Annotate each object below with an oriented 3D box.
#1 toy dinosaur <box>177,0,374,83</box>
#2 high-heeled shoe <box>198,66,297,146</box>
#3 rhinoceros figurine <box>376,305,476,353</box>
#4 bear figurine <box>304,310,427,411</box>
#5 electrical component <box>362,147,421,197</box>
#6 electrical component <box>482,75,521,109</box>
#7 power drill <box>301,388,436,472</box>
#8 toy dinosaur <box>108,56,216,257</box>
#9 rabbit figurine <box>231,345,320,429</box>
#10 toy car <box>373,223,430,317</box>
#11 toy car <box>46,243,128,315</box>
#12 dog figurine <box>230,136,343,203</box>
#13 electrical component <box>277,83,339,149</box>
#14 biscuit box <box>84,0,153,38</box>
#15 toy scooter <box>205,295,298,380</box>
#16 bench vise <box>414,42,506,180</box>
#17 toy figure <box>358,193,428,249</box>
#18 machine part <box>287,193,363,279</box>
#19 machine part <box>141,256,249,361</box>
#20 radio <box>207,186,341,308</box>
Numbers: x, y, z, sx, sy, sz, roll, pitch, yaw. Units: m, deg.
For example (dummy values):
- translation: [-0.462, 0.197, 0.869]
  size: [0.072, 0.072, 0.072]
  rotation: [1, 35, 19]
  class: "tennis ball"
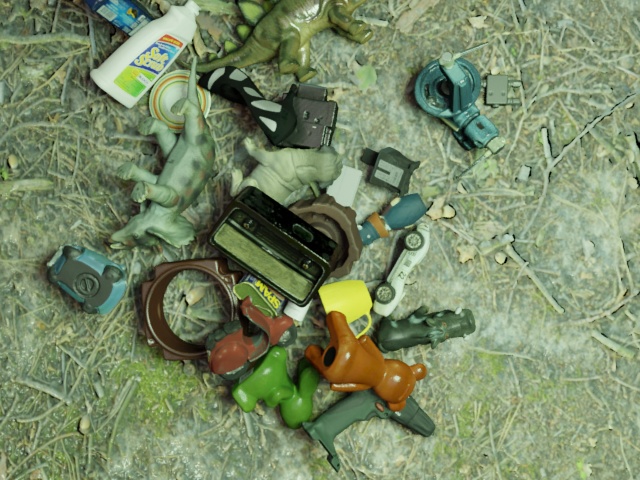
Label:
- translation: [-0.065, -0.418, 1.069]
  size: [0.472, 0.105, 0.198]
  rotation: [-26, 81, 8]
  class: "toy dinosaur"
- translation: [-0.152, -0.253, 1.044]
  size: [0.249, 0.086, 0.145]
  rotation: [10, 67, 23]
  class: "high-heeled shoe"
- translation: [0.202, 0.169, 1.036]
  size: [0.190, 0.112, 0.073]
  rotation: [-13, 87, 14]
  class: "rhinoceros figurine"
- translation: [0.089, 0.231, 1.005]
  size: [0.196, 0.132, 0.120]
  rotation: [23, 103, -28]
  class: "bear figurine"
- translation: [0.130, -0.144, 1.054]
  size: [0.119, 0.048, 0.074]
  rotation: [32, 121, 17]
  class: "electrical component"
- translation: [0.348, -0.292, 1.060]
  size: [0.094, 0.021, 0.063]
  rotation: [4, 91, 6]
  class: "electrical component"
- translation: [0.084, 0.349, 1.044]
  size: [0.207, 0.086, 0.232]
  rotation: [-40, 81, -11]
  class: "power drill"
- translation: [-0.278, -0.145, 1.075]
  size: [0.131, 0.192, 0.404]
  rotation: [20, 77, 32]
  class: "toy dinosaur"
- translation: [-0.073, 0.295, 1.082]
  size: [0.159, 0.121, 0.170]
  rotation: [-42, 105, -2]
  class: "rabbit figurine"
- translation: [0.163, 0.057, 1.057]
  size: [0.056, 0.073, 0.201]
  rotation: [29, 93, 9]
  class: "toy car"
- translation: [-0.471, 0.074, 1.108]
  size: [0.161, 0.103, 0.109]
  rotation: [35, 97, -6]
  class: "toy car"
- translation: [-0.063, -0.106, 1.026]
  size: [0.191, 0.121, 0.172]
  rotation: [15, 93, 28]
  class: "dog figurine"
- translation: [-0.025, -0.243, 1.083]
  size: [0.115, 0.058, 0.134]
  rotation: [9, 92, 4]
  class: "electrical component"
- translation: [-0.385, -0.447, 1.046]
  size: [0.059, 0.202, 0.063]
  rotation: [-40, 85, 7]
  class: "biscuit box"
- translation: [-0.142, 0.173, 1.000]
  size: [0.184, 0.075, 0.135]
  rotation: [-29, 124, -2]
  class: "toy scooter"
- translation: [0.251, -0.254, 0.974]
  size: [0.129, 0.240, 0.224]
  rotation: [-28, 72, 9]
  class: "bench vise"
- translation: [0.137, -0.037, 1.068]
  size: [0.154, 0.058, 0.064]
  rotation: [-29, 82, 10]
  class: "toy figure"
- translation: [-0.002, -0.003, 1.052]
  size: [0.180, 0.056, 0.179]
  rotation: [7, 117, 14]
  class: "machine part"
- translation: [-0.254, 0.139, 1.096]
  size: [0.201, 0.087, 0.201]
  rotation: [-5, 91, 6]
  class: "machine part"
- translation: [-0.083, 0.011, 1.003]
  size: [0.229, 0.073, 0.131]
  rotation: [34, 127, -5]
  class: "radio"
